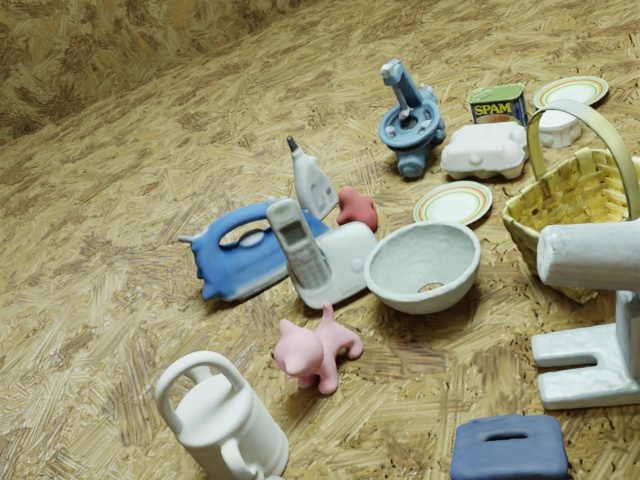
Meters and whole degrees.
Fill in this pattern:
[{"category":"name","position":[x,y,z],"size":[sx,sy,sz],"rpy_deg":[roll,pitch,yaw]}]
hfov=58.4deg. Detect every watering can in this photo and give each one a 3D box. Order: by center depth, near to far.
[{"category":"watering can","position":[-0.123,0.202,0.665],"size":[0.172,0.194,0.101],"rpy_deg":[14,50,44]}]

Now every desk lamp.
[{"category":"desk lamp","position":[0.304,0.062,0.563],"size":[0.202,0.214,0.118],"rpy_deg":[-12,35,19]}]

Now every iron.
[{"category":"iron","position":[-0.112,-0.005,0.996],"size":[0.258,0.142,0.118],"rpy_deg":[-29,33,-6]}]

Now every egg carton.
[{"category":"egg carton","position":[0.291,-0.154,1.007],"size":[0.149,0.069,0.107],"rpy_deg":[3,42,36]}]

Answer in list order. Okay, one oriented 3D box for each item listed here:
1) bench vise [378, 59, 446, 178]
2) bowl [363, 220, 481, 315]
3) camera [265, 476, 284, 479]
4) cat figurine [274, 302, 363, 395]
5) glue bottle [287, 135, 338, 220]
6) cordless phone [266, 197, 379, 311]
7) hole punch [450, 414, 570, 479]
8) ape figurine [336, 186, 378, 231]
[{"category":"bench vise","position":[0.163,-0.256,1.094],"size":[0.121,0.220,0.207],"rpy_deg":[-15,34,16]},{"category":"bowl","position":[0.150,0.050,0.809],"size":[0.167,0.075,0.167],"rpy_deg":[-17,34,12]},{"category":"camera","position":[-0.043,0.315,0.540],"size":[0.137,0.101,0.142],"rpy_deg":[-43,37,-25]},{"category":"cat figurine","position":[-0.011,0.139,0.751],"size":[0.067,0.118,0.128],"rpy_deg":[5,44,38]},{"category":"glue bottle","position":[-0.024,-0.121,1.071],"size":[0.037,0.173,0.078],"rpy_deg":[12,48,43]},{"category":"cordless phone","position":[0.008,0.003,0.866],"size":[0.147,0.185,0.094],"rpy_deg":[-28,33,-5]},{"category":"hole punch","position":[0.180,0.210,0.551],"size":[0.108,0.091,0.101],"rpy_deg":[-12,35,19]},{"category":"ape figurine","position":[0.059,-0.056,1.000],"size":[0.078,0.092,0.076],"rpy_deg":[-29,33,-6]}]
